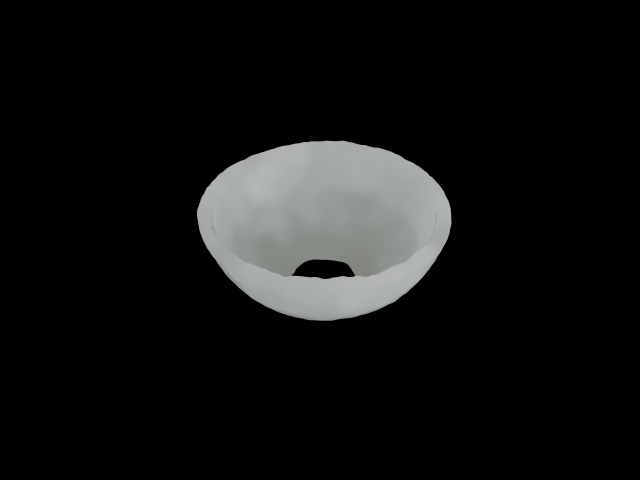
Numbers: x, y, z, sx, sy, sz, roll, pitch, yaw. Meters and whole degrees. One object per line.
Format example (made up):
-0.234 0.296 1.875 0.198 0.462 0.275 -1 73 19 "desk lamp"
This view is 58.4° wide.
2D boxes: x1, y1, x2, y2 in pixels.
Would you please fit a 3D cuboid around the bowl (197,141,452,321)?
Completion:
0.004 0.001 0.400 0.167 0.075 0.167 0 39 0 "bowl"
